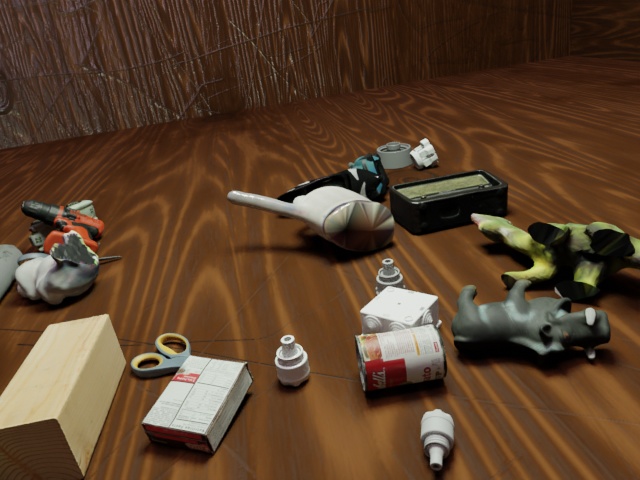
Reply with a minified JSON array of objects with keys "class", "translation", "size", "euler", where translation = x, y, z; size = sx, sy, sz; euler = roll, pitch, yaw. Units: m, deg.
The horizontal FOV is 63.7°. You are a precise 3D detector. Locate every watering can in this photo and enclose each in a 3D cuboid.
[{"class":"watering can","translation":[0.003,-0.052,1.038],"size":[0.348,0.103,0.227],"euler":[1,16,-25]}]

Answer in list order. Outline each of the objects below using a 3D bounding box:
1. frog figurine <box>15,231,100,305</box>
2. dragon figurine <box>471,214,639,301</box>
[{"class":"frog figurine","translation":[-0.514,0.073,0.999],"size":[0.121,0.158,0.140],"euler":[36,18,-37]},{"class":"dragon figurine","translation":[0.437,0.005,0.822],"size":[0.411,0.120,0.246],"euler":[9,21,32]}]
